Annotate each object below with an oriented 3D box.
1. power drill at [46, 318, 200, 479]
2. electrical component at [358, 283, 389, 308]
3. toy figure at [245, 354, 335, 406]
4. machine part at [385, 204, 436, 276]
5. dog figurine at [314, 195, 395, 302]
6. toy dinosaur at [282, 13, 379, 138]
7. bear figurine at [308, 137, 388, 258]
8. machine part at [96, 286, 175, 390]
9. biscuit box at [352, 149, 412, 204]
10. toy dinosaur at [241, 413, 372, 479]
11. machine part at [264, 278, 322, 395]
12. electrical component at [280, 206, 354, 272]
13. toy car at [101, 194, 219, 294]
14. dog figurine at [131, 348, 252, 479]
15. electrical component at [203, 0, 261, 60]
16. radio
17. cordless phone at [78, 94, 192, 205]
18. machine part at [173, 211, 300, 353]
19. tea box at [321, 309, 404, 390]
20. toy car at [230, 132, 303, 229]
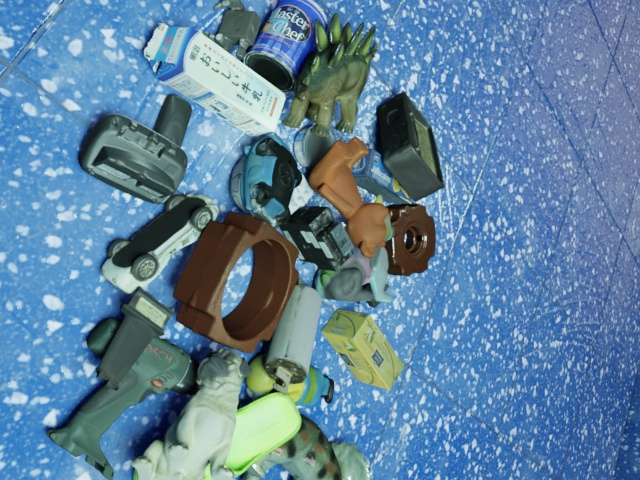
[{"bbox_3d":[-0.274,0.241,0.797,0.231,0.086,0.207,50,64,-29],"label":"power drill"},{"bbox_3d":[0.115,0.116,1.179,0.094,0.021,0.063,-46,121,-31],"label":"electrical component"},{"bbox_3d":[-0.056,0.261,0.994,0.180,0.082,0.089,13,64,-34],"label":"toy figure"},{"bbox_3d":[0.199,-0.001,1.229,0.179,0.056,0.179,-3,95,-43],"label":"machine part"},{"bbox_3d":[0.076,0.015,1.089,0.191,0.109,0.219,7,83,-39],"label":"dog figurine"},{"bbox_3d":[0.039,-0.299,0.981,0.471,0.105,0.198,-52,161,-66],"label":"toy dinosaur"},{"bbox_3d":[0.071,-0.075,0.987,0.196,0.132,0.120,50,29,8],"label":"bear figurine"},{"bbox_3d":[-0.263,0.139,0.749,0.084,0.039,0.139,46,55,-37],"label":"machine part"},{"bbox_3d":[0.128,-0.130,1.129,0.202,0.063,0.059,21,78,-54],"label":"biscuit box"},{"bbox_3d":[-0.039,0.400,0.996,0.404,0.131,0.192,56,42,-20],"label":"toy dinosaur"},{"bbox_3d":[-0.045,0.165,0.956,0.079,0.079,0.243,51,31,-31],"label":"machine part"},{"bbox_3d":[-0.002,-0.003,0.995,0.058,0.134,0.114,-47,122,-27],"label":"electrical component"},{"bbox_3d":[-0.240,-0.002,0.818,0.202,0.074,0.056,-46,146,-31],"label":"toy car"},{"bbox_3d":[-0.184,0.269,0.798,0.121,0.172,0.191,49,26,-26],"label":"dog figurine"},{"bbox_3d":[-0.146,-0.358,0.901,0.045,0.078,0.102,40,69,-62],"label":"electrical component"},{"bbox_3d":[0.188,-0.202,1.131,0.131,0.073,0.230,43,31,-33],"label":"radio"},{"bbox_3d":[-0.262,-0.160,0.808,0.146,0.089,0.184,29,62,-38],"label":"cordless phone"},{"bbox_3d":[-0.131,0.070,0.876,0.201,0.087,0.200,-65,149,-11],"label":"machine part"},{"bbox_3d":[0.090,0.226,1.111,0.068,0.098,0.169,-52,121,-28],"label":"tea box"},{"bbox_3d":[-0.101,-0.095,0.922,0.109,0.103,0.161,45,46,-47],"label":"toy car"}]
